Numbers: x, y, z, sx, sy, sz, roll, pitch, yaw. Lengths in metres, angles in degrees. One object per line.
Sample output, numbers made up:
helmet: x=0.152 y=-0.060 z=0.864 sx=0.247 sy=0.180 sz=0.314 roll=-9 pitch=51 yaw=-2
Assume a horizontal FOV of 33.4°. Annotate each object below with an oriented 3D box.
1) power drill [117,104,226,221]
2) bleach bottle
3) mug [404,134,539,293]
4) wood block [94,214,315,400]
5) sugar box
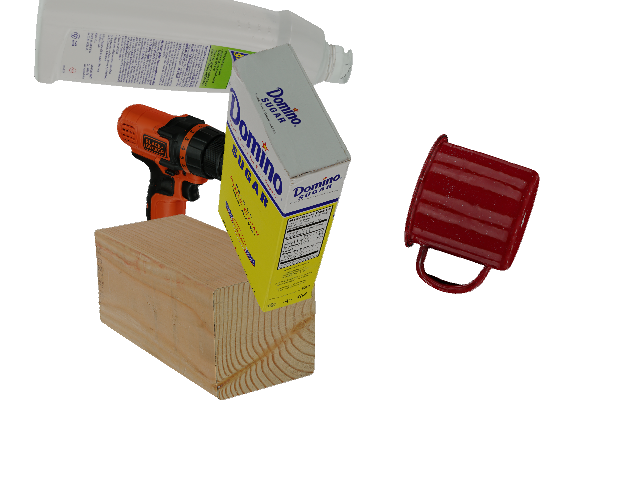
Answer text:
power drill: x=-0.134 y=-0.038 z=1.116 sx=0.185 sy=0.188 sz=0.057 roll=24 pitch=36 yaw=32
bleach bottle: x=-0.100 y=-0.157 z=0.867 sx=0.250 sy=0.068 sz=0.103 roll=7 pitch=-26 yaw=-13
mug: x=0.114 y=-0.015 z=0.823 sx=0.081 sy=0.117 sz=0.093 roll=19 pitch=-9 yaw=14
wood block: x=-0.099 y=0.047 z=0.875 sx=0.090 sy=0.090 sz=0.206 roll=-11 pitch=19 yaw=-34
sugar box: x=-0.029 y=-0.034 z=0.692 sx=0.048 sy=0.093 sz=0.176 roll=-19 pitch=-26 yaw=-16
